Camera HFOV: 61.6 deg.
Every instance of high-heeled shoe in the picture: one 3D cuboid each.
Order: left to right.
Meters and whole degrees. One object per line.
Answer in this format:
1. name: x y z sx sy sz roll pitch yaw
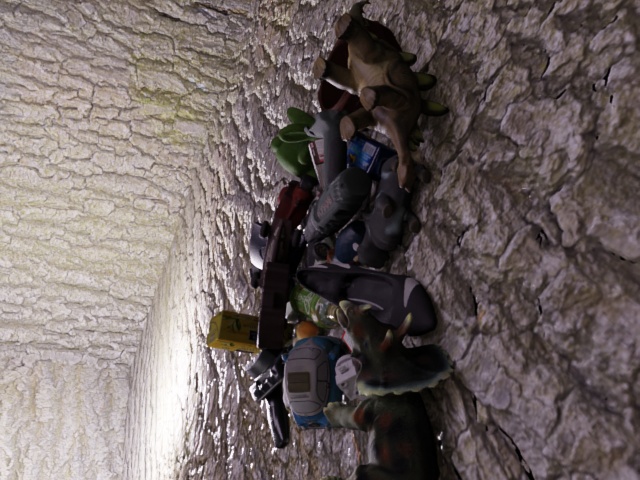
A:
1. high-heeled shoe: 0.062 0.081 0.811 0.249 0.145 0.086 -165 88 -69

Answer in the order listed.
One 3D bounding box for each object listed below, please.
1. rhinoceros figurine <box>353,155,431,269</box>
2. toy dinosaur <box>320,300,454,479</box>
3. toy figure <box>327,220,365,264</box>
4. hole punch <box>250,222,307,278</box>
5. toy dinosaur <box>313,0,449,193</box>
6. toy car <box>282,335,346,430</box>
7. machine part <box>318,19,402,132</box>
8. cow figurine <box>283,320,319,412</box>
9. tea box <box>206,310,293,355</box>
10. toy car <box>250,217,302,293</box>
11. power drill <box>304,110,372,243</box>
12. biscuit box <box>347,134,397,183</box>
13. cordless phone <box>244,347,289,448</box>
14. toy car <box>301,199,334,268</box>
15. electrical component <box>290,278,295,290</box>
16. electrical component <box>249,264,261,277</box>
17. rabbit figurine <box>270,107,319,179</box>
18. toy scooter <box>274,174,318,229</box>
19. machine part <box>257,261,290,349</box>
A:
1. rhinoceros figurine: 0.109 -0.046 0.872 0.112 0.073 0.190 20 95 66
2. toy dinosaur: 0.091 0.280 0.679 0.192 0.131 0.405 -38 49 56
3. toy figure: 0.046 0.030 0.992 0.064 0.058 0.154 -90 22 -45
4. hole punch: -0.105 0.022 1.236 0.142 0.092 0.115 22 95 27
5. toy dinosaur: 0.093 -0.267 0.868 0.105 0.198 0.471 -40 51 40
6. toy car: -0.019 0.239 0.916 0.109 0.102 0.161 -7 68 24
7. machine part: 0.075 -0.338 1.108 0.201 0.087 0.202 -58 27 36
8. cow figurine: -0.035 0.244 1.039 0.098 0.068 0.167 134 144 -59
9. tea box: -0.156 0.211 1.196 0.098 0.169 0.068 140 138 -56
10. toy car: -0.096 0.044 1.160 0.053 0.089 0.202 -64 -11 -57
11. power drill: 0.014 -0.115 0.973 0.232 0.086 0.207 146 129 -64
12. biscuit box: 0.085 -0.160 1.006 0.059 0.063 0.203 -67 25 15
13. cordless phone: -0.084 0.322 1.110 0.146 0.088 0.184 -50 45 42
14. toy car: -0.002 -0.003 1.123 0.073 0.056 0.202 121 154 -48
15. electrical component: -0.079 0.118 1.265 0.063 0.021 0.094 -65 25 23
16. electrical component: -0.123 0.053 1.335 0.048 0.075 0.119 -109 36 -51
17. rabbit figurine: -0.019 -0.231 1.209 0.170 0.159 0.121 -21 46 44
18. toy scooter: -0.063 -0.075 1.228 0.135 0.075 0.184 -64 9 -7
19. machine part: -0.091 0.134 1.090 0.179 0.056 0.179 -172 88 -88
